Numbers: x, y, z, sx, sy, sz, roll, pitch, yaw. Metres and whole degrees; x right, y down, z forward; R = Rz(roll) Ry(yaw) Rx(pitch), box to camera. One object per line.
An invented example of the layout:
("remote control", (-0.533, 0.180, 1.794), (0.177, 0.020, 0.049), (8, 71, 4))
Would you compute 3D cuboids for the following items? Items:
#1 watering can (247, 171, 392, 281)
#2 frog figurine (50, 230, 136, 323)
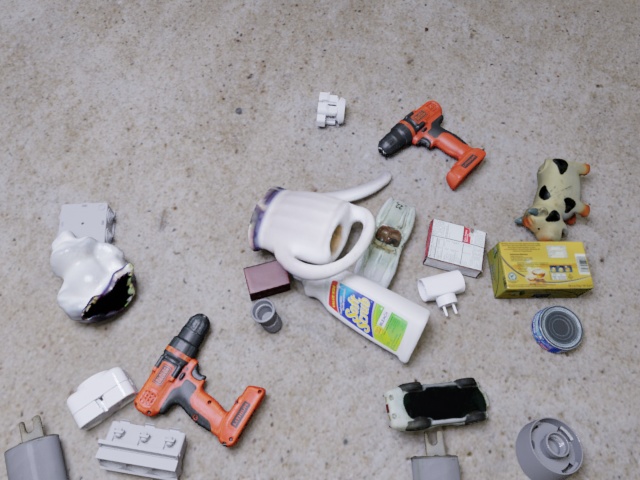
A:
("watering can", (0.003, -0.049, 0.979), (0.225, 0.101, 0.355), (13, 40, 17))
("frog figurine", (-0.408, 0.063, 0.902), (0.160, 0.121, 0.138), (29, 82, 22))
